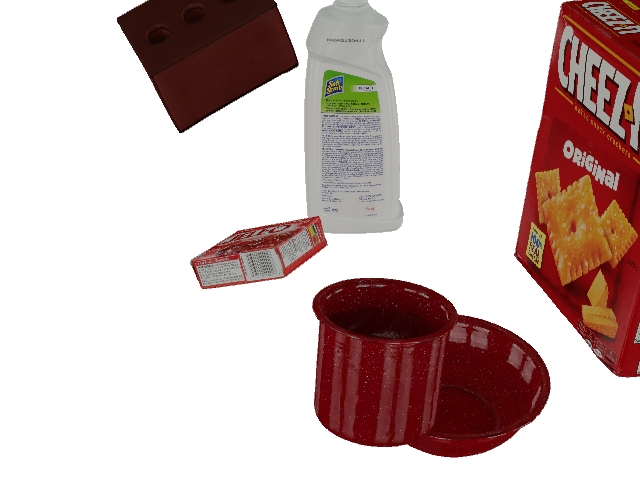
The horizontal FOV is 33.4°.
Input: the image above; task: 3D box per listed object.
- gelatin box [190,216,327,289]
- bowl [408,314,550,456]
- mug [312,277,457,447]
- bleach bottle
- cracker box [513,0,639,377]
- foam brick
[{"bbox_3d":[-0.050,0.009,0.878,0.089,0.030,0.073,-9,15,33],"label":"gelatin box"},{"bbox_3d":[0.107,0.129,0.889,0.162,0.055,0.162,1,33,-1],"label":"bowl"},{"bbox_3d":[0.041,0.075,0.704,0.093,0.081,0.117,8,23,11],"label":"mug"},{"bbox_3d":[0.035,-0.129,1.037,0.102,0.251,0.068,-2,32,-5],"label":"bleach bottle"},{"bbox_3d":[0.210,-0.038,0.739,0.072,0.214,0.164,-7,34,-15],"label":"cracker box"},{"bbox_3d":[-0.061,-0.108,0.580,0.078,0.053,0.051,-31,-31,-3],"label":"foam brick"}]
